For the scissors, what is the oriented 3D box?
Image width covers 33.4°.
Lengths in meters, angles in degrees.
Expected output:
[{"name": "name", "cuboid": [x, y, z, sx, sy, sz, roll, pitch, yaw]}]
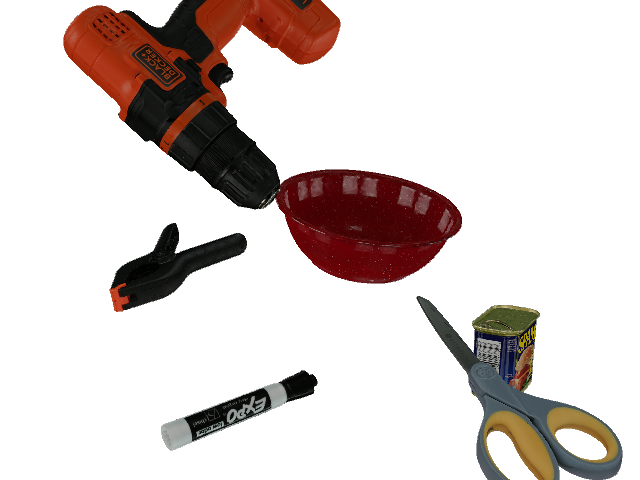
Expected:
[{"name": "scissors", "cuboid": [0.126, 0.094, 0.688, 0.096, 0.016, 0.202, -1, 33, -6]}]

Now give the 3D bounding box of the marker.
[{"name": "marker", "cuboid": [-0.055, 0.119, 0.759, 0.120, 0.020, 0.020, -18, 8, -27]}]

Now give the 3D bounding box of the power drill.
[{"name": "power drill", "cuboid": [-0.065, -0.127, 0.778, 0.187, 0.184, 0.057, -46, -1, -41]}]

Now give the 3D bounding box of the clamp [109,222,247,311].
[{"name": "clamp", "cuboid": [-0.164, 0.028, 1.201, 0.120, 0.039, 0.171, -2, 29, 30]}]

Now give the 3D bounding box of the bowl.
[{"name": "bowl", "cuboid": [0.038, -0.007, 0.920, 0.162, 0.055, 0.162, 6, 24, -3]}]

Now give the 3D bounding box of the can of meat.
[{"name": "can of meat", "cuboid": [0.205, 0.126, 1.190, 0.058, 0.084, 0.101, 8, 14, 25]}]
